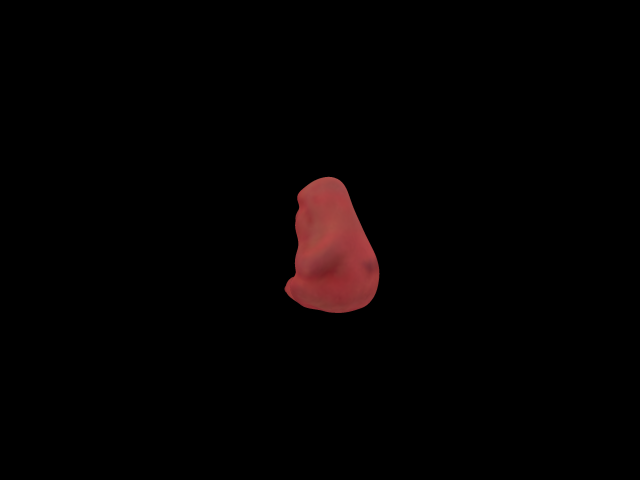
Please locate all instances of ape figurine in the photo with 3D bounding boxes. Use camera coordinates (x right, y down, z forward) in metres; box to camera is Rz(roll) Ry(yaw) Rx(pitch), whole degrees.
[{"bbox_3d":[0.004,0.001,0.400,0.076,0.092,0.078,6,15,23],"label":"ape figurine"}]
